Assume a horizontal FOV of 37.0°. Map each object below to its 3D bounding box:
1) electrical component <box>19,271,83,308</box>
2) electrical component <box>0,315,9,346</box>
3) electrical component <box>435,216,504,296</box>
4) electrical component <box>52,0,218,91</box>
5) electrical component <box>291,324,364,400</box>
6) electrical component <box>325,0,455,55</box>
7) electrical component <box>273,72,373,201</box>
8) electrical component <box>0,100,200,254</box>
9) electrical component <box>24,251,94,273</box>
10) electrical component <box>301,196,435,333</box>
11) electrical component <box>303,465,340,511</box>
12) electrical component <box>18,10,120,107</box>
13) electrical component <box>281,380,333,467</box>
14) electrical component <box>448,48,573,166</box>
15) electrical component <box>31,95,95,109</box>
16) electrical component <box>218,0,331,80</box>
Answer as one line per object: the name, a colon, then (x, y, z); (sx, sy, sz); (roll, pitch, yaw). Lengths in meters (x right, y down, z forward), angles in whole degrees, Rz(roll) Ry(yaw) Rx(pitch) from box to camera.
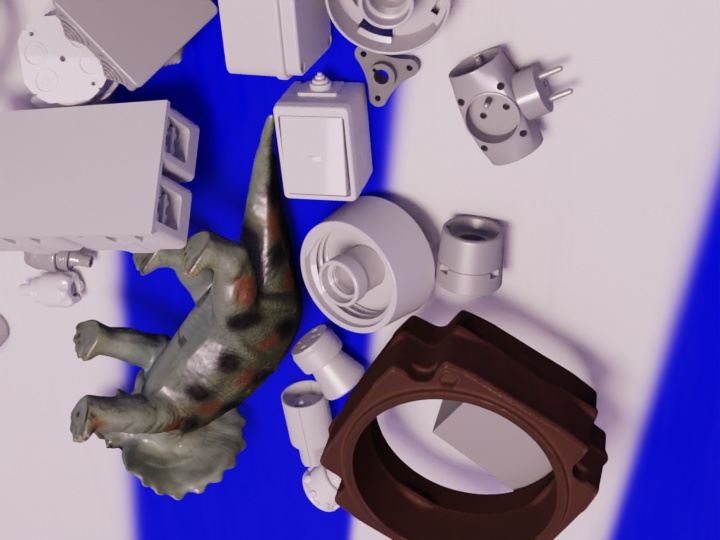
electrical component: (-0.297, 0.018, 1.024); (0.061, 0.035, 0.035); (-1, 121, 21)
electrical component: (-0.382, 0.069, 1.070); (0.045, 0.055, 0.045); (8, 123, 13)
electrical component: (0.090, -0.013, 0.871); (0.055, 0.055, 0.047); (9, 120, 12)
electrical component: (-0.172, -0.196, 0.816); (0.099, 0.099, 0.048); (46, 168, -13)
electrical component: (-0.030, 0.083, 0.974); (0.045, 0.045, 0.055); (-30, 108, 30)
electrical component: (0.022, -0.209, 0.777); (0.099, 0.064, 0.099); (6, 135, 6)
electrical component: (-0.030, -0.106, 0.845); (0.062, 0.061, 0.096); (4, 122, 15)
electrical component: (-0.227, -0.071, 0.870); (0.186, 0.060, 0.105); (0, 77, 21)
electrical component: (-0.278, -0.014, 0.998); (0.061, 0.035, 0.035); (12, 124, 7)
electrical component: (0.000, 0.000, 0.881); (0.108, 0.060, 0.108); (20, 124, 32)
electrical component: (-0.022, 0.202, 1.048); (0.048, 0.048, 0.062); (44, 117, -12)
electrical component: (-0.232, -0.170, 0.863); (0.080, 0.051, 0.080); (0, 103, 1)
electrical component: (-0.047, 0.150, 1.022); (0.043, 0.043, 0.081); (1, 121, 17)
electrical component: (0.117, -0.127, 0.796); (0.079, 0.044, 0.077); (-19, 114, 27)
electrical component: (-0.244, -0.137, 0.910); (0.061, 0.035, 0.035); (8, 123, 10)
electrical component: (-0.062, -0.204, 0.784); (0.057, 0.078, 0.113); (7, 123, 17)
